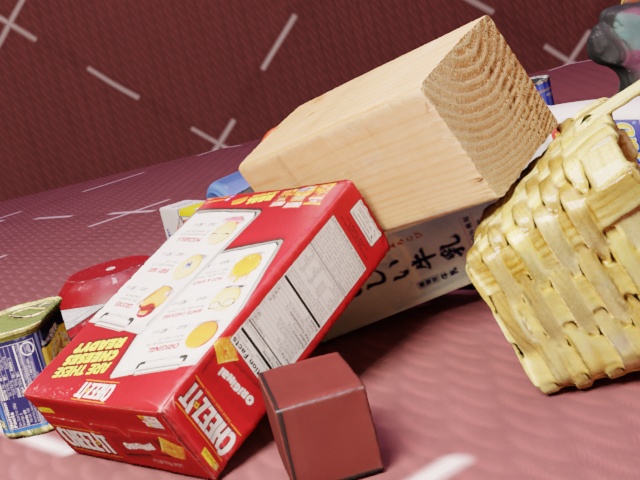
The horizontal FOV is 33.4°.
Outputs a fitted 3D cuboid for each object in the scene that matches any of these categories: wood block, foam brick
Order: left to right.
[{"bbox_3d":[-0.001,0.104,0.612,0.051,0.053,0.078,-16,11,-8],"label":"foam brick"},{"bbox_3d":[0.048,-0.066,0.747,0.207,0.091,0.090,-17,25,52],"label":"wood block"}]

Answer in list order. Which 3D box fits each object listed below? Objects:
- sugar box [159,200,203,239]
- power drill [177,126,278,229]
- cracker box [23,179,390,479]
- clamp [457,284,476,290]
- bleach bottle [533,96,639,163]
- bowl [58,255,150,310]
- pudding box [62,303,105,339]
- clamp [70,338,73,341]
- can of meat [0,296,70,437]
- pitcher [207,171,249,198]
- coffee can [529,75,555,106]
[{"bbox_3d":[-0.119,0.005,1.175,0.048,0.093,0.176,-18,11,-23],"label":"sugar box"},{"bbox_3d":[-0.030,-0.026,1.017,0.188,0.057,0.184,-37,-38,28],"label":"power drill"},{"bbox_3d":[-0.073,0.055,0.727,0.164,0.072,0.213,-4,38,47],"label":"cracker box"},{"bbox_3d":[0.082,0.030,0.927,0.171,0.039,0.120,-20,11,11],"label":"clamp"},{"bbox_3d":[0.275,-0.082,1.001,0.251,0.102,0.068,0,18,30],"label":"bleach bottle"},{"bbox_3d":[-0.220,0.056,1.146,0.162,0.055,0.162,-13,11,2],"label":"bowl"},{"bbox_3d":[-0.265,0.097,1.035,0.114,0.039,0.090,-8,12,22],"label":"pudding box"},{"bbox_3d":[-0.143,0.078,0.976,0.165,0.036,0.209,-7,9,38],"label":"clamp"},{"bbox_3d":[-0.228,0.100,0.844,0.057,0.084,0.102,-14,11,2],"label":"can of meat"},{"bbox_3d":[-0.001,-0.051,1.258,0.242,0.145,0.149,-23,1,-22],"label":"pitcher"},{"bbox_3d":[0.204,-0.093,1.121,0.103,0.140,0.103,-14,11,2],"label":"coffee can"}]
